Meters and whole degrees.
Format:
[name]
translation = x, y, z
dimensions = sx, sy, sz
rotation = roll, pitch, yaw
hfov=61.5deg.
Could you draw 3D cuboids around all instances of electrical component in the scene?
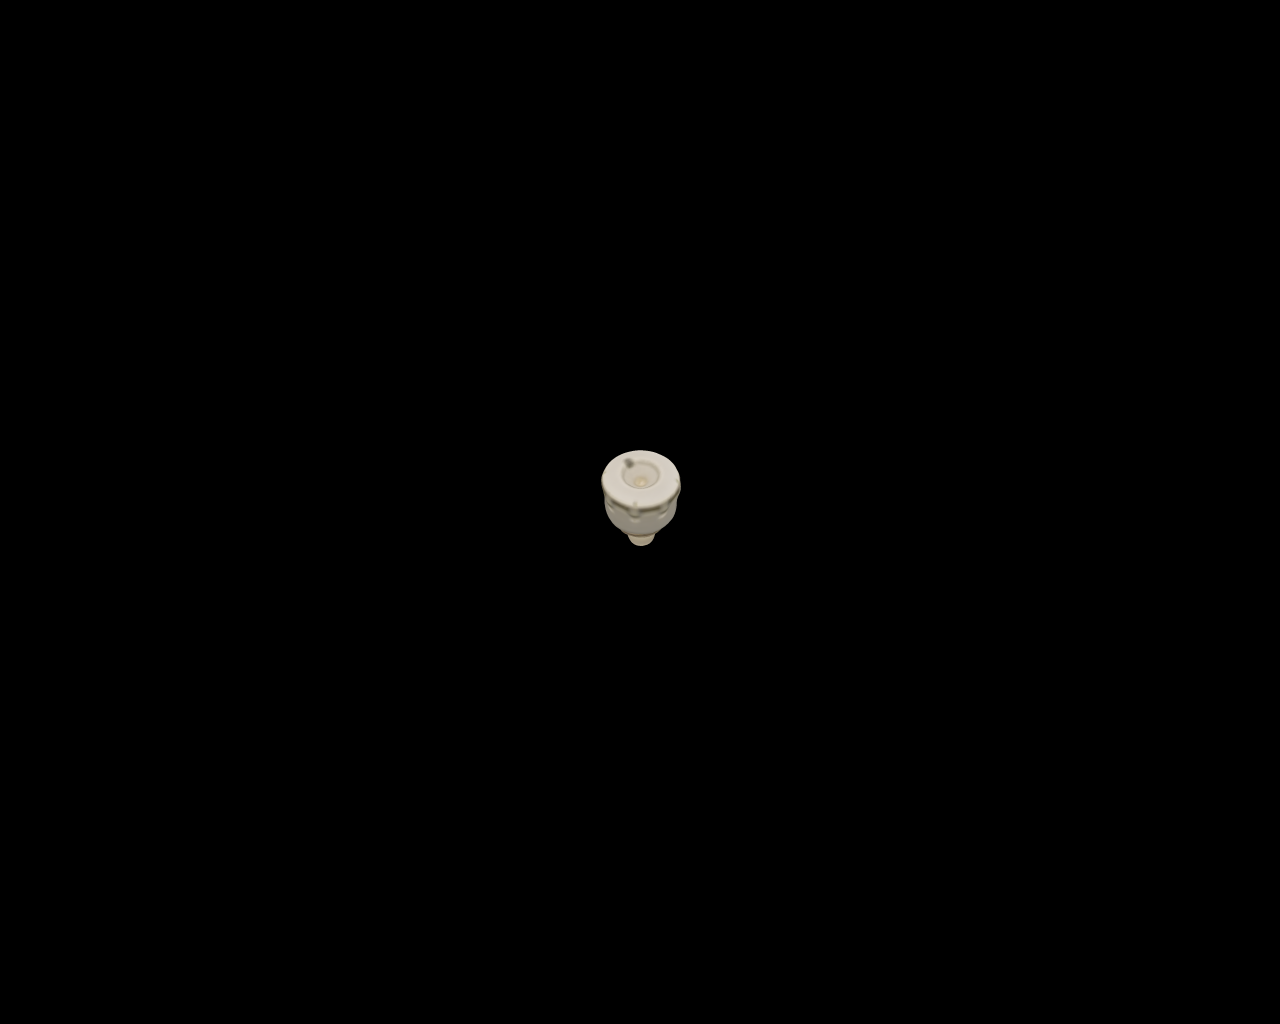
[electrical component]
translation = 0.001, -0.003, 0.650
dimensions = 0.048, 0.048, 0.062
rotation = 0, -41, 0
